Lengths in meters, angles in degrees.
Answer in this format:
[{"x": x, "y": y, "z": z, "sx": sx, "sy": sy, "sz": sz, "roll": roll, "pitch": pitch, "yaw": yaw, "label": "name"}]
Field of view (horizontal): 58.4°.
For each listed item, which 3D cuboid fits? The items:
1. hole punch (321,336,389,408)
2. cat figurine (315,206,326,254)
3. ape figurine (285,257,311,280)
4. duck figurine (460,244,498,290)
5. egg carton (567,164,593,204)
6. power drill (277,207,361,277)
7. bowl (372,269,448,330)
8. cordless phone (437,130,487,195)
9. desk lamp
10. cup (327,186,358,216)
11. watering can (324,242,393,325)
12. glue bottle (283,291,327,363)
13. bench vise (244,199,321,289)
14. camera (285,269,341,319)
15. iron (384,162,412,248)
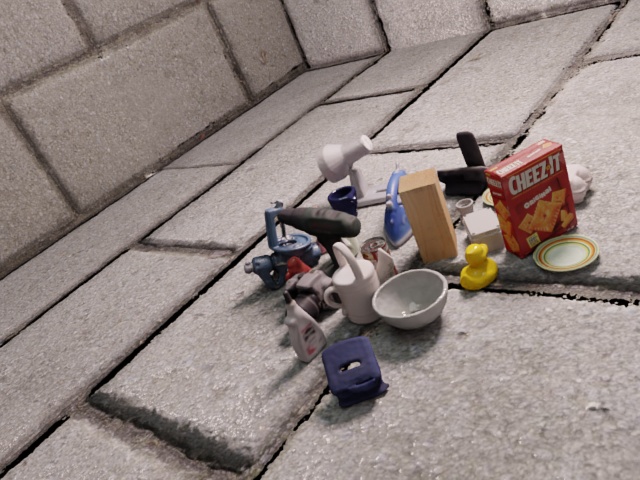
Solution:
[{"x": 0.066, "y": 0.254, "z": 1.113, "sx": 0.108, "sy": 0.091, "sz": 0.101, "roll": -22, "pitch": 27, "yaw": 4, "label": "hole punch"}, {"x": 0.000, "y": -0.039, "z": 1.669, "sx": 0.067, "sy": 0.118, "sz": 0.127, "roll": -24, "pitch": 27, "yaw": 0, "label": "cat figurine"}, {"x": -0.059, "y": 0.085, "z": 1.519, "sx": 0.076, "sy": 0.092, "sz": 0.077, "roll": -33, "pitch": 28, "yaw": -18, "label": "ape figurine"}, {"x": 0.343, "y": 0.052, "z": 1.263, "sx": 0.105, "sy": 0.086, "sz": 0.077, "roll": -41, "pitch": 31, "yaw": -29, "label": "duck figurine"}, {"x": 0.593, "y": -0.139, "z": 1.426, "sx": 0.149, "sy": 0.069, "sz": 0.107, "roll": 2, "pitch": 37, "yaw": 41, "label": "egg carton"}, {"x": 0.014, "y": 0.005, "z": 1.476, "sx": 0.228, "sy": 0.209, "sz": 0.076, "roll": -3, "pitch": 33, "yaw": 35, "label": "power drill"}, {"x": 0.201, "y": 0.139, "z": 1.231, "sx": 0.167, "sy": 0.075, "sz": 0.167, "roll": -19, "pitch": 27, "yaw": 10, "label": "bowl"}, {"x": 0.394, "y": -0.224, "z": 1.612, "sx": 0.147, "sy": 0.185, "sz": 0.094, "roll": -2, "pitch": 34, "yaw": 37, "label": "cordless phone"}, {"x": 0.112, "y": -0.218, "z": 1.797, "sx": 0.202, "sy": 0.214, "sz": 0.118, "roll": -10, "pitch": 30, "yaw": 26, "label": "desk lamp"}, {"x": 0.087, "y": -0.103, "z": 1.741, "sx": 0.092, "sy": 0.095, "sz": 0.117, "roll": -36, "pitch": 29, "yaw": -22, "label": "cup"}, {"x": 0.084, "y": 0.082, "z": 1.295, "sx": 0.100, "sy": 0.194, "sz": 0.173, "roll": 10, "pitch": 42, "yaw": 48, "label": "watering can"}, {"x": -0.045, "y": 0.180, "z": 1.245, "sx": 0.037, "sy": 0.173, "sz": 0.078, "roll": 4, "pitch": 38, "yaw": 43, "label": "glue bottle"}, {"x": -0.115, "y": 0.014, "z": 1.552, "sx": 0.208, "sy": 0.220, "sz": 0.121, "roll": -38, "pitch": 30, "yaw": -26, "label": "bench vise"}, {"x": -0.038, "y": 0.141, "z": 1.390, "sx": 0.142, "sy": 0.101, "sz": 0.137, "roll": 3, "pitch": 37, "yaw": 42, "label": "camera"}, {"x": 0.216, "y": -0.106, "z": 1.589, "sx": 0.118, "sy": 0.142, "sz": 0.258, "roll": -11, "pitch": 30, "yaw": 24, "label": "iron"}]
